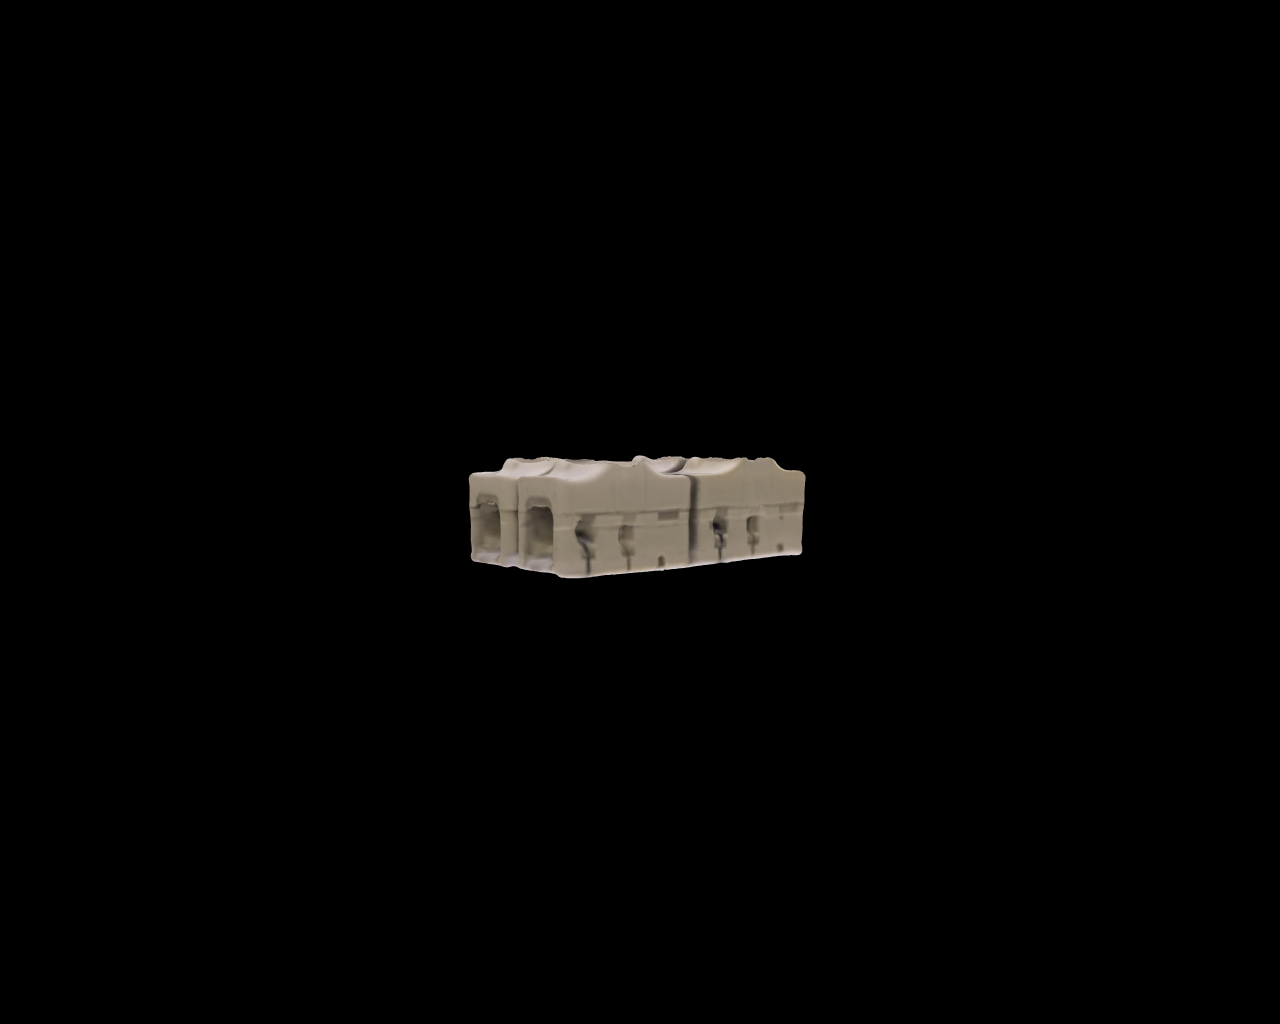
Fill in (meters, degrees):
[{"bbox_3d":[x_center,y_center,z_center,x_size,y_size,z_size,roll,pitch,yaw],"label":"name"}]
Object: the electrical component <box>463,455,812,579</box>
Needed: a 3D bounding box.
[{"bbox_3d":[0.001,-0.003,0.650,0.186,0.060,0.105,-3,5,-37],"label":"electrical component"}]
